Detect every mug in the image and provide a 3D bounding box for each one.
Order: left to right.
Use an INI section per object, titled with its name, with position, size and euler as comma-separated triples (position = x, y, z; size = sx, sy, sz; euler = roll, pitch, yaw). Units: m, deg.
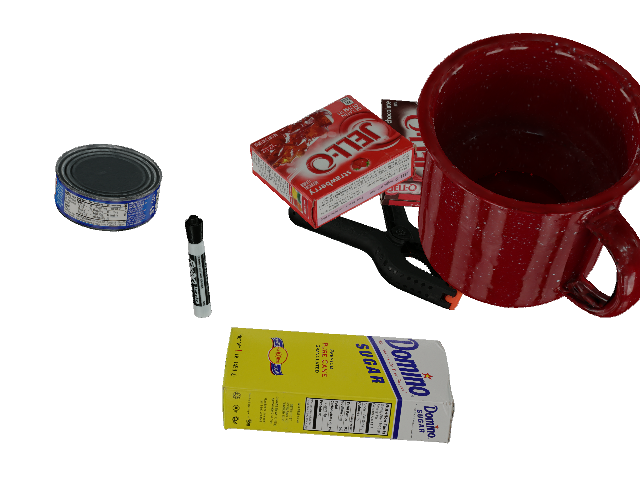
[mug]
position = 0.091, -0.017, 0.441
size = 0.093, 0.117, 0.081
euler = -29, -30, -19

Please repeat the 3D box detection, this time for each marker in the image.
[marker]
position = -0.129, 0.027, 1.127
size = 0.020, 0.121, 0.020
euler = -2, 31, 1

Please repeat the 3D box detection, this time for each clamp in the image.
[clamp]
position = 0.074, 0.004, 1.201
size = 0.164, 0.036, 0.210
euler = -16, 51, -35

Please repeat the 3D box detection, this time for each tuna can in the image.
[tuna can]
position = -0.174, -0.044, 0.876
size = 0.086, 0.034, 0.086
euler = 9, 33, -6

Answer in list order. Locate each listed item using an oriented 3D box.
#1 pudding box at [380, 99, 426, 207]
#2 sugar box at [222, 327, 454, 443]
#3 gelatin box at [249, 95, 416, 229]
[pudding box]
position = 0.098, -0.077, 0.955
size = 0.090, 0.039, 0.113
euler = 4, 43, -3
[sugar box]
position = 0.013, 0.112, 0.843
size = 0.176, 0.048, 0.093
euler = 1, 27, -1
[gelatin box]
position = 0.009, -0.055, 0.719
size = 0.089, 0.030, 0.073
euler = -29, 51, -23
